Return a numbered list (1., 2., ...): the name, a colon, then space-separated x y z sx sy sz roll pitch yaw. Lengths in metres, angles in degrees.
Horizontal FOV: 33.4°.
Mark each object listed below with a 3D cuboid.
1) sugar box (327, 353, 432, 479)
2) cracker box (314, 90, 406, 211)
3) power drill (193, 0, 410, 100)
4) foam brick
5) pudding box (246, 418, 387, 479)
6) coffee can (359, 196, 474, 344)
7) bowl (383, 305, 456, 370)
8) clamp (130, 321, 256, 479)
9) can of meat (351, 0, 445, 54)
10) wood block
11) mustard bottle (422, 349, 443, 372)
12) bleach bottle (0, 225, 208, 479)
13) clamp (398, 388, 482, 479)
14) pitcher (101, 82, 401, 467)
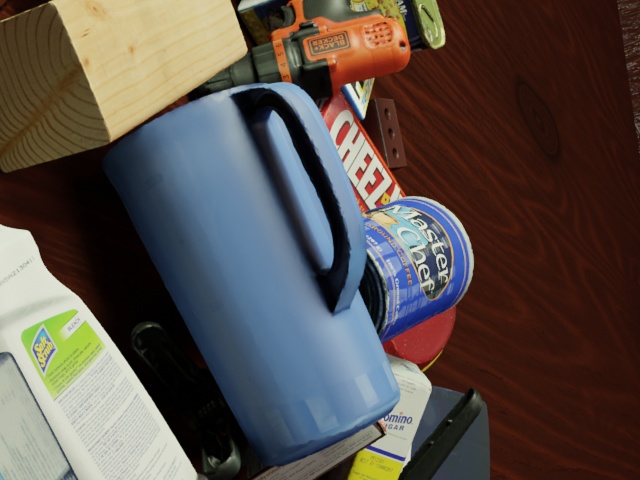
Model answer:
1. sugar box: 0.039 0.186 0.879 0.093 0.048 0.176 -119 -129 -84
2. cracker box: -0.006 0.001 0.921 0.164 0.072 0.213 55 47 -39
3. power drill: -0.030 -0.204 0.920 0.057 0.184 0.187 81 -3 -67
4. foam brick: 0.055 -0.109 1.152 0.052 0.051 0.078 -12 90 -63
5. pudding box: -0.007 0.141 0.829 0.039 0.114 0.090 44 19 -27
6. coffee can: 0.044 0.027 0.837 0.140 0.103 0.103 -19 97 -54
7. bowl: 0.083 0.072 1.050 0.161 0.055 0.162 -7 102 -40
8. clamp: -0.083 0.115 0.762 0.120 0.039 0.171 62 -2 11
9. can of meat: 0.063 -0.223 1.025 0.057 0.084 0.102 -38 113 -61
10. wood block: -0.141 -0.130 0.727 0.205 0.091 0.090 -51 124 -58
11. mustard bottle: 0.074 0.043 1.117 0.096 0.058 0.191 -56 130 -39
12. bleach bottle: -0.155 0.084 0.643 0.251 0.068 0.102 66 27 -18
13. clamp: 0.051 0.222 0.959 0.036 0.164 0.210 -67 163 -76
14. pitcher: -0.035 0.021 0.723 0.149 0.145 0.243 96 -32 -84
